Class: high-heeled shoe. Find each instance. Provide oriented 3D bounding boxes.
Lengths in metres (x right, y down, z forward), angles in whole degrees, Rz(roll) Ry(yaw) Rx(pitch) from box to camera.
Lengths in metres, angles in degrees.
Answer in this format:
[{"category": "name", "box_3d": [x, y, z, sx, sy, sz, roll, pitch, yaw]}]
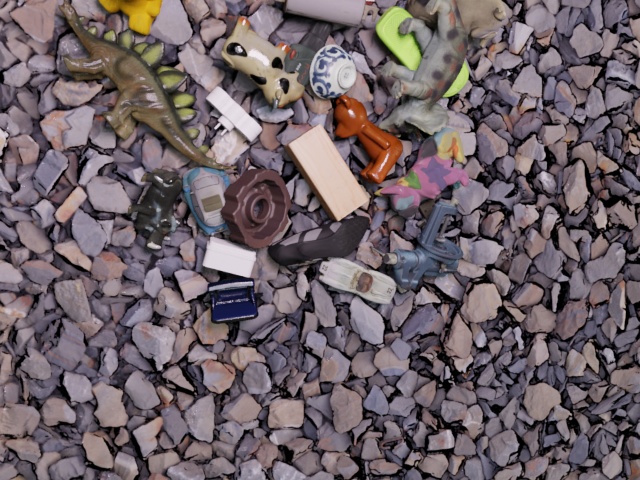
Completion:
[{"category": "high-heeled shoe", "box_3d": [-0.003, -0.004, 1.295, 0.249, 0.145, 0.086, -29, 118, -36]}]

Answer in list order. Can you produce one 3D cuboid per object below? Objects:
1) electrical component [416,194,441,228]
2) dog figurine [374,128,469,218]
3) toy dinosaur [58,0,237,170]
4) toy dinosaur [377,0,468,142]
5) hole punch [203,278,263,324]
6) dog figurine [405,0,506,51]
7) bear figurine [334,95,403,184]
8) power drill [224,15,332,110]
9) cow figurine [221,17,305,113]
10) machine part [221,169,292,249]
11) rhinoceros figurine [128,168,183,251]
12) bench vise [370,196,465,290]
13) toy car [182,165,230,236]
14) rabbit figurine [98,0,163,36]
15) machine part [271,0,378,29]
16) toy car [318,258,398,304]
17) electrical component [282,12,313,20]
[{"category": "electrical component", "box_3d": [0.274, -0.074, 1.350, 0.094, 0.021, 0.063, -34, 102, -5]}, {"category": "dog figurine", "box_3d": [0.236, -0.159, 1.291, 0.219, 0.108, 0.191, -14, 96, -5]}, {"category": "toy dinosaur", "box_3d": [-0.374, -0.308, 1.147, 0.198, 0.105, 0.471, -38, 104, -7]}, {"category": "toy dinosaur", "box_3d": [0.259, -0.399, 1.200, 0.192, 0.131, 0.404, 16, 111, -35]}, {"category": "hole punch", "box_3d": [-0.200, 0.122, 1.223, 0.142, 0.116, 0.092, -10, 111, -9]}, {"category": "dog figurine", "box_3d": [0.307, -0.522, 1.233, 0.190, 0.172, 0.121, 11, 83, -20]}, {"category": "bear figurine", "box_3d": [0.093, -0.235, 1.246, 0.196, 0.120, 0.132, 36, 92, -12]}, {"category": "power drill", "box_3d": [-0.101, -0.427, 1.208, 0.207, 0.086, 0.232, 19, 95, -21]}, {"category": "cow figurine", "box_3d": [-0.117, -0.358, 1.134, 0.195, 0.085, 0.127, 29, 88, -20]}, {"category": "machine part", "box_3d": [-0.141, -0.072, 1.204, 0.179, 0.056, 0.179, -20, 118, -45]}, {"category": "rhinoceros figurine", "box_3d": [-0.355, -0.066, 1.184, 0.112, 0.073, 0.190, 22, 110, -1]}, {"category": "bench vise", "box_3d": [0.263, 0.002, 1.295, 0.223, 0.129, 0.240, 11, 115, -20]}, {"category": "toy car", "box_3d": [-0.246, -0.089, 1.200, 0.109, 0.103, 0.161, -16, 98, -9]}, {"category": "rabbit figurine", "box_3d": [-0.367, -0.512, 1.090, 0.162, 0.173, 0.122, -42, 99, 0]}, {"category": "machine part", "box_3d": [0.010, -0.516, 1.165, 0.243, 0.079, 0.079, 7, 95, -11]}, {"category": "toy car", "box_3d": [0.092, 0.097, 1.315, 0.202, 0.056, 0.073, 21, 92, -14]}, {"category": "electrical component", "box_3d": [-0.027, -0.544, 1.219, 0.119, 0.048, 0.074, -8, 99, -11]}]
